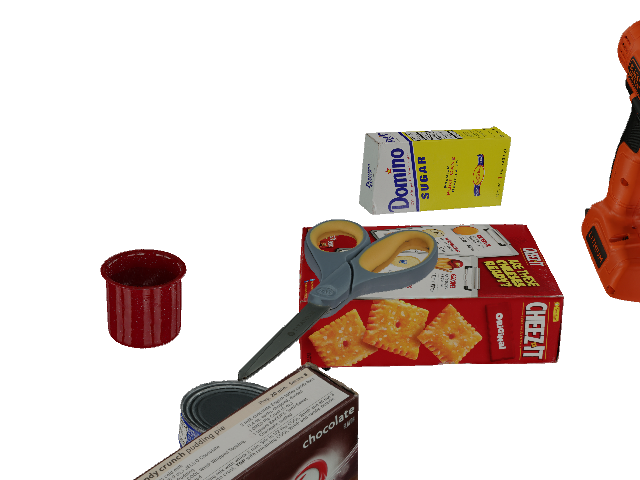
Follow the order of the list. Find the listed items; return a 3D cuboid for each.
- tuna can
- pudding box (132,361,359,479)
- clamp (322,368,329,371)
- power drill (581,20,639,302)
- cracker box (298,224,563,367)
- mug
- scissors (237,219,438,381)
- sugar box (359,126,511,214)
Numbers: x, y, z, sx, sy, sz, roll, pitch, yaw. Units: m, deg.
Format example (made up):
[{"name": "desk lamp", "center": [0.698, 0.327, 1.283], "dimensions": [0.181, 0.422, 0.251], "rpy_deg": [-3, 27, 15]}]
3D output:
[{"name": "tuna can", "center": [-0.066, 0.144, 0.823], "dimensions": [0.086, 0.034, 0.086], "rpy_deg": [7, 22, -3]}, {"name": "pudding box", "center": [-0.032, 0.121, 0.491], "dimensions": [0.039, 0.090, 0.113], "rpy_deg": [30, 47, 34]}, {"name": "clamp", "center": [0.060, 0.077, 1.194], "dimensions": [0.120, 0.171, 0.039], "rpy_deg": [5, -43, -2]}, {"name": "power drill", "center": [0.249, -0.048, 0.790], "dimensions": [0.057, 0.188, 0.184], "rpy_deg": [4, 36, -2]}, {"name": "cracker box", "center": [0.088, 0.046, 0.937], "dimensions": [0.213, 0.072, 0.164], "rpy_deg": [0, 22, 0]}, {"name": "mug", "center": [-0.204, 0.062, 1.191], "dimensions": [0.093, 0.081, 0.117], "rpy_deg": [-21, 35, -40]}, {"name": "scissors", "center": [-0.007, 0.027, 0.659], "dimensions": [0.096, 0.016, 0.201], "rpy_deg": [24, 34, 37]}, {"name": "sugar box", "center": [0.138, -0.084, 1.282], "dimensions": [0.176, 0.093, 0.048], "rpy_deg": [-6, 26, -21]}]
